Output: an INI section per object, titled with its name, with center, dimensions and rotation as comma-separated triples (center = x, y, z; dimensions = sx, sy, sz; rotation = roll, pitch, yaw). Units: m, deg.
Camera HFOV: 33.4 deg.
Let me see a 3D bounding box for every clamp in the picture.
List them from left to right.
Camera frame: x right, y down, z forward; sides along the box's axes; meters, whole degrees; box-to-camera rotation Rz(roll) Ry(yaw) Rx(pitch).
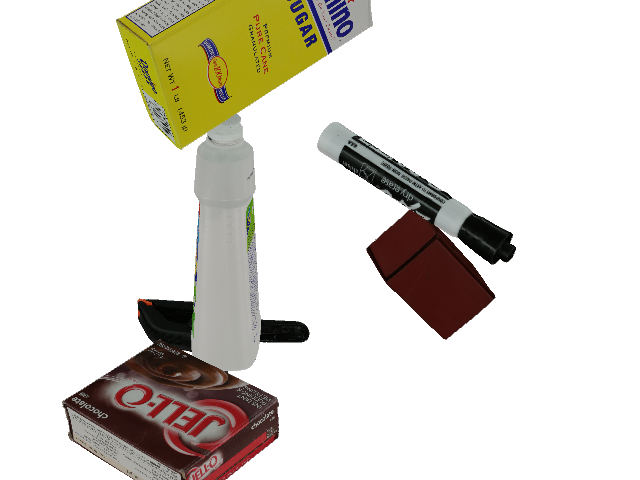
[clamp]
center = -0.140, 0.113, 1.258
dimensions = 0.210, 0.036, 0.164
rotation = 14, 24, 24

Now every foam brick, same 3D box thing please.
[foam brick]
center = 0.082, 0.024, 0.789
dimensions = 0.078, 0.051, 0.053
rotation = 44, 10, -30

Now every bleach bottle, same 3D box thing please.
[bleach bottle]
center = -0.088, -0.004, 0.995
dimensions = 0.068, 0.251, 0.102
rotation = 2, 32, -2

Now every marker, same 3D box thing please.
[marker]
center = 0.050, -0.025, 0.558
dimensions = 0.121, 0.020, 0.020
rotation = 35, 14, 22

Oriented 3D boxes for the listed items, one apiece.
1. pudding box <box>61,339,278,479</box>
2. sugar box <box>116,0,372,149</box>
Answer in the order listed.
[pudding box]
center = -0.097, 0.117, 0.698
dimensions = 0.114, 0.039, 0.089
rotation = 19, 34, 34
[sugar box]
center = -0.044, -0.146, 0.719
dimensions = 0.176, 0.093, 0.048
rotation = -34, 54, -18
